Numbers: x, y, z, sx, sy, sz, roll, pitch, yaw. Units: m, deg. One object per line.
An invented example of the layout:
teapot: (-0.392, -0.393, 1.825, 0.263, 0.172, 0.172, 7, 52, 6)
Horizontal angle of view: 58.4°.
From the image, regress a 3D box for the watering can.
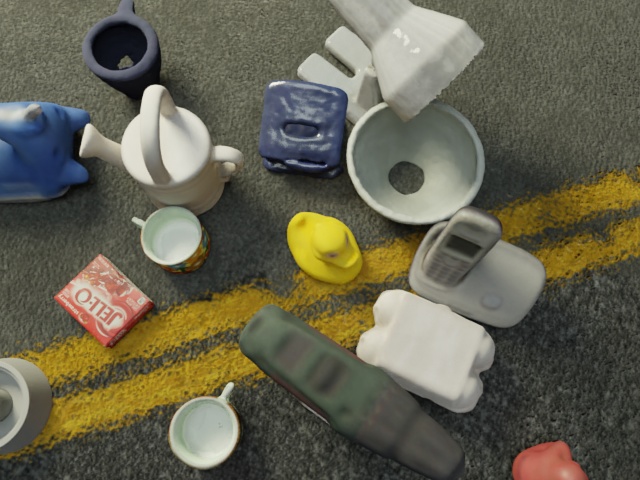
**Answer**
watering can: (-0.178, -0.098, 0.647, 0.173, 0.194, 0.101, -18, 76, -6)

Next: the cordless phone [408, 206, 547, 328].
cordless phone: (0.183, 0.027, 0.629, 0.147, 0.185, 0.094, 20, 75, 4)

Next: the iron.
iron: (-0.415, -0.117, 0.672, 0.258, 0.141, 0.118, -5, 75, -3)

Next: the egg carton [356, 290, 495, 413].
egg carton: (0.123, 0.125, 0.660, 0.150, 0.069, 0.107, 24, 76, 5)

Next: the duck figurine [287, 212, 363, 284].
duck figurine: (0.006, 0.002, 0.681, 0.104, 0.086, 0.077, 41, 78, 9)

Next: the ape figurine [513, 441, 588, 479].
ape figurine: (0.256, 0.257, 0.618, 0.076, 0.092, 0.078, 23, 76, 5)

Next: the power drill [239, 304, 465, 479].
power drill: (0.026, 0.154, 0.578, 0.229, 0.208, 0.076, 33, 77, 7)

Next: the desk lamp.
desk lamp: (0.072, -0.216, 0.675, 0.203, 0.213, 0.118, 40, 78, 9)

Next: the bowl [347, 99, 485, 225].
bowl: (0.114, -0.089, 0.715, 0.167, 0.075, 0.167, 0, 75, -1)

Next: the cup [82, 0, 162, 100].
cup: (-0.241, -0.235, 0.733, 0.091, 0.095, 0.118, 0, 75, -1)

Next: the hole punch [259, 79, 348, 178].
hole punch: (-0.019, -0.136, 0.715, 0.108, 0.091, 0.101, 7, 75, 1)
